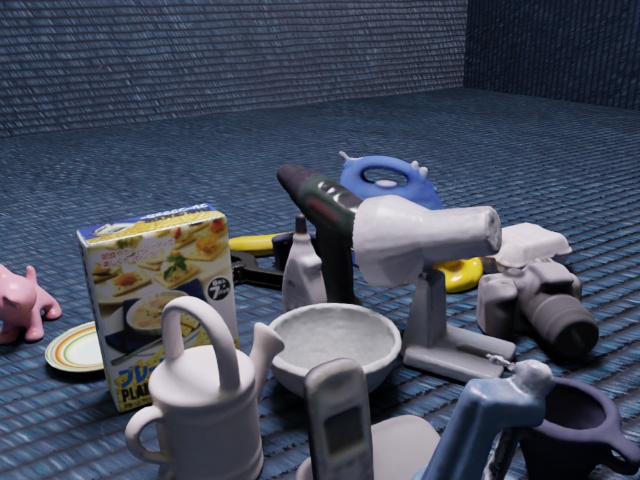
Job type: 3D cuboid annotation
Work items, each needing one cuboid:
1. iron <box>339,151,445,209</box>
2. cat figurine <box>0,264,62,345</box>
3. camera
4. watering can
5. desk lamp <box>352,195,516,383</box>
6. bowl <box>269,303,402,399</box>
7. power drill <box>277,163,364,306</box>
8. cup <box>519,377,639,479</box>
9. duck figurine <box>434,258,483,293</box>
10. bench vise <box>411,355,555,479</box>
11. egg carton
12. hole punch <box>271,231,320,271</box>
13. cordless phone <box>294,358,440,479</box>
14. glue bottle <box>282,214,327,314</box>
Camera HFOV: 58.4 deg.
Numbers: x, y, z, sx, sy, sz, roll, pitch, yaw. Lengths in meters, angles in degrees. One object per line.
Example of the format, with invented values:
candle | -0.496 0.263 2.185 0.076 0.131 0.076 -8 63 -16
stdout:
iron | 0.154 -0.121 1.260 0.257 0.141 0.119 5 23 16
cat figurine | -0.432 0.083 0.825 0.067 0.118 0.127 -3 22 -4
camera | 0.299 0.091 0.772 0.143 0.101 0.136 -3 22 -3
watering can | -0.108 0.139 0.555 0.100 0.194 0.173 6 23 19
desk lamp | 0.147 0.051 0.731 0.202 0.214 0.118 11 25 30
bowl | 0.014 0.146 0.691 0.167 0.075 0.167 -1 22 1
power drill | 0.008 0.003 0.869 0.076 0.208 0.228 -18 27 -34
cup | 0.233 0.195 0.525 0.092 0.095 0.117 -15 25 -29
duck figurine | 0.218 0.034 0.942 0.104 0.086 0.077 -6 22 -9
bench vise | 0.088 0.190 0.378 0.208 0.220 0.121 -15 25 -30
egg carton | 0.349 0.021 0.987 0.151 0.069 0.107 -13 24 -26
hole punch | -0.033 0.014 1.003 0.108 0.091 0.101 -3 22 -2
cordless phone | 0.049 0.173 0.472 0.148 0.185 0.093 -16 26 -31
glue bottle | -0.023 0.046 0.813 0.037 0.173 0.077 -20 28 -37
